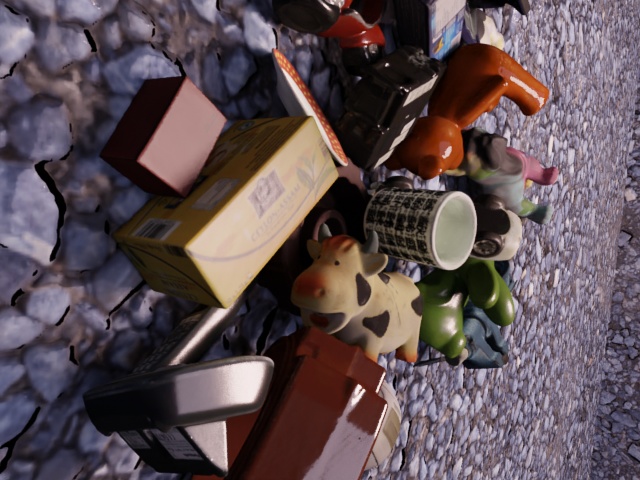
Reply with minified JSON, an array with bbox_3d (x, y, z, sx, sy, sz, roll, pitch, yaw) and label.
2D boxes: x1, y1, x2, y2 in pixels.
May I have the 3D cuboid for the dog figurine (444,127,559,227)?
[{"bbox_3d":[0.266,-0.108,0.879,0.219,0.191,0.108,25,77,-16],"label":"dog figurine"}]

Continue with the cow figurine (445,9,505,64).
[{"bbox_3d":[0.216,-0.269,0.803,0.098,0.068,0.167,42,60,-41],"label":"cow figurine"}]

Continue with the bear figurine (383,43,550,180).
[{"bbox_3d":[0.184,-0.148,0.699,0.132,0.120,0.196,30,86,-33],"label":"bear figurine"}]

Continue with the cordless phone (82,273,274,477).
[{"bbox_3d":[-0.081,0.080,0.421,0.088,0.147,0.184,48,48,-15],"label":"cordless phone"}]

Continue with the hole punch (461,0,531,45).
[{"bbox_3d":[0.204,-0.326,0.714,0.116,0.092,0.142,57,26,15],"label":"hole punch"}]

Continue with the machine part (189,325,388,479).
[{"bbox_3d":[-0.040,0.179,0.447,0.087,0.201,0.201,31,65,-7],"label":"machine part"}]

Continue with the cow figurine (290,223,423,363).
[{"bbox_3d":[0.043,0.058,0.531,0.194,0.086,0.127,15,85,-55],"label":"cow figurine"}]

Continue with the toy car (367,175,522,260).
[{"bbox_3d":[0.150,-0.026,0.673,0.056,0.202,0.073,96,8,-56],"label":"toy car"}]

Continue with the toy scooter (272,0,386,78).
[{"bbox_3d":[0.022,-0.261,0.548,0.183,0.075,0.135,17,83,-56],"label":"toy scooter"}]

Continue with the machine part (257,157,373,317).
[{"bbox_3d":[-0.001,-0.002,0.580,0.179,0.056,0.179,-13,106,-52],"label":"machine part"}]

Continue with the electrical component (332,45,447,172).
[{"bbox_3d":[0.070,-0.141,0.602,0.115,0.058,0.134,-37,162,-45],"label":"electrical component"}]

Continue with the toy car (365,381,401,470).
[{"bbox_3d":[0.043,0.216,0.638,0.162,0.103,0.109,-47,132,-34],"label":"toy car"}]

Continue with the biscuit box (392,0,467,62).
[{"bbox_3d":[0.126,-0.261,0.620,0.059,0.063,0.202,-44,171,7],"label":"biscuit box"}]

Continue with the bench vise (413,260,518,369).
[{"bbox_3d":[0.220,0.075,0.838,0.224,0.129,0.240,-38,104,-31],"label":"bench vise"}]

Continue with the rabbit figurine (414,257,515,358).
[{"bbox_3d":[0.174,0.056,0.712,0.121,0.159,0.170,31,91,-43],"label":"rabbit figurine"}]

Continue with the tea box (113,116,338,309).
[{"bbox_3d":[-0.072,-0.030,0.449,0.169,0.098,0.068,-50,132,-33],"label":"tea box"}]
